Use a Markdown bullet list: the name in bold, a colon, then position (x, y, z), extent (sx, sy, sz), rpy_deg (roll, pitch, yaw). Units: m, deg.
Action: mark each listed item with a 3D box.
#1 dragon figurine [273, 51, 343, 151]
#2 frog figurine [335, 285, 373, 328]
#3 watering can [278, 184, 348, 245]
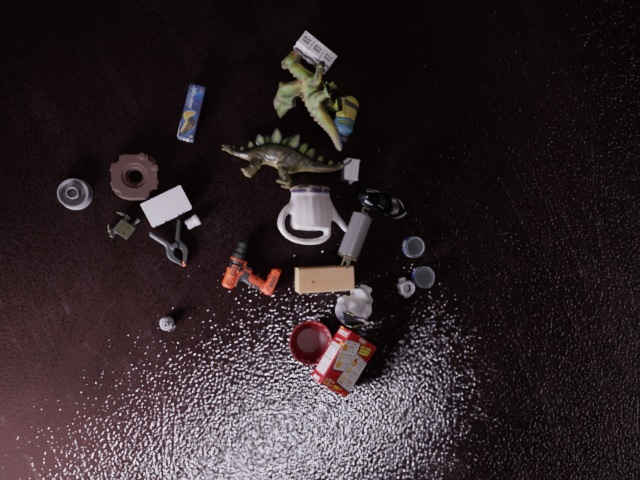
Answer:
- **dragon figurine**: position (-0.054, -0.512, 1.905), extent (0.242, 0.122, 0.412), rpy_deg (-9, 86, 22)
- **frog figurine**: position (0.130, 0.240, 1.927), extent (0.137, 0.120, 0.163), rpy_deg (17, 49, -3)
- **watering can**: position (0.006, -0.096, 1.911), extent (0.348, 0.104, 0.225), rpy_deg (0, 88, -25)
